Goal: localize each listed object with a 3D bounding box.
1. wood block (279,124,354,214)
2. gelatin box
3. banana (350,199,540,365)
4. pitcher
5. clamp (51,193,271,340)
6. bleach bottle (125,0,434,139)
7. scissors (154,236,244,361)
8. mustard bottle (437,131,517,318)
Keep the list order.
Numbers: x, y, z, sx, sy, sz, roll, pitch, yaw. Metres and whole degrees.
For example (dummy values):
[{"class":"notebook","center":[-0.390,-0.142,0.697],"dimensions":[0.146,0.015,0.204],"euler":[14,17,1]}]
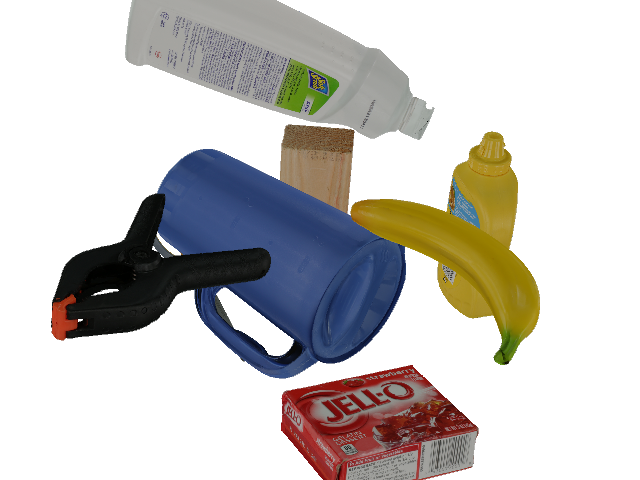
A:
[{"class":"wood block","center":[-0.009,-0.036,1.376],"dimensions":[0.090,0.206,0.091],"euler":[5,26,0]},{"class":"gelatin box","center":[0.032,0.105,0.601],"dimensions":[0.089,0.030,0.073],"euler":[-7,26,-26]},{"class":"banana","center":[0.100,0.014,0.786],"dimensions":[0.069,0.037,0.198],"euler":[-15,38,-28]},{"class":"pitcher","center":[-0.053,0.013,1.027],"dimensions":[0.243,0.145,0.148],"euler":[31,32,32]},{"class":"clamp","center":[-0.133,0.017,0.774],"dimensions":[0.120,0.039,0.171],"euler":[29,35,35]},{"class":"bleach bottle","center":[-0.030,-0.141,0.867],"dimensions":[0.251,0.068,0.103],"euler":[24,-33,-1]},{"class":"scissors","center":[-0.128,0.037,1.236],"dimensions":[0.016,0.201,0.096],"euler":[-28,15,40]},{"class":"mustard bottle","center":[0.160,-0.022,1.071],"dimensions":[0.058,0.192,0.096],"euler":[-6,37,-12]}]
